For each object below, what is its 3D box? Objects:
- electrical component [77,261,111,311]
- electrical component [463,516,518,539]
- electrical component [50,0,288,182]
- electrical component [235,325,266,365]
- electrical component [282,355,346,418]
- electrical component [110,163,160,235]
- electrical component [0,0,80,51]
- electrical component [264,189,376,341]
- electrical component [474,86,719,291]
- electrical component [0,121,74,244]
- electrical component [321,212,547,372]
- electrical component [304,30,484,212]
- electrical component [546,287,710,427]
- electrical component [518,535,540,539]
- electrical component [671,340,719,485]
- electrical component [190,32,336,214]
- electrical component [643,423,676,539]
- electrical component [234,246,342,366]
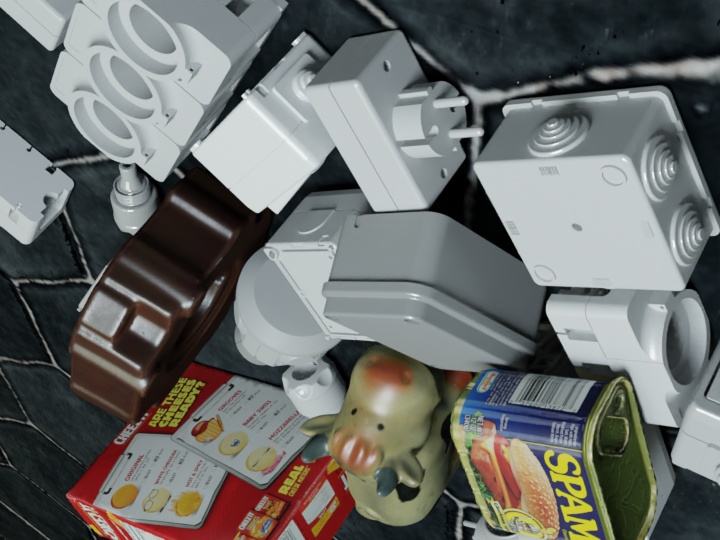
[{"bbox_3d":[-0.170,0.013,0.850,0.062,0.061,0.096,41,141,-6],"label":"electrical component"},{"bbox_3d":[0.116,0.209,0.836,0.079,0.043,0.077,3,135,43],"label":"electrical component"},{"bbox_3d":[-0.117,-0.123,0.614,0.089,0.061,0.150,40,148,-5],"label":"electrical component"},{"bbox_3d":[-0.056,0.041,0.784,0.043,0.043,0.081,44,148,-12],"label":"electrical component"},{"bbox_3d":[-0.030,0.097,0.834,0.043,0.043,0.062,8,140,38],"label":"electrical component"},{"bbox_3d":[-0.163,-0.054,0.775,0.035,0.035,0.061,25,145,19],"label":"electrical component"},{"bbox_3d":[-0.187,-0.184,0.617,0.083,0.047,0.076,42,148,-8],"label":"electrical component"},{"bbox_3d":[0.000,0.000,0.660,0.062,0.061,0.096,0,133,45],"label":"electrical component"},{"bbox_3d":[0.113,-0.036,0.515,0.100,0.048,0.099,2,136,42],"label":"electrical component"},{"bbox_3d":[-0.281,-0.070,0.854,0.089,0.050,0.056,40,148,-5],"label":"electrical component"},{"bbox_3d":[0.043,0.015,0.600,0.078,0.057,0.113,0,160,45],"label":"electrical component"},{"bbox_3d":[0.028,-0.075,0.547,0.076,0.047,0.083,1,134,43],"label":"electrical component"},{"bbox_3d":[0.148,0.036,0.572,0.056,0.050,0.089,2,135,43],"label":"electrical component"},{"bbox_3d":[0.162,0.201,0.773,0.089,0.050,0.056,49,146,-19],"label":"electrical component"},{"bbox_3d":[0.196,0.066,0.520,0.062,0.096,0.061,24,146,21],"label":"electrical component"},{"bbox_3d":[-0.038,-0.079,0.594,0.061,0.061,0.096,44,148,-11],"label":"electrical component"},{"bbox_3d":[0.153,0.120,0.666,0.062,0.061,0.096,7,138,39],"label":"electrical component"},{"bbox_3d":[-0.045,0.024,0.719,0.080,0.080,0.051,36,154,2],"label":"electrical component"}]
